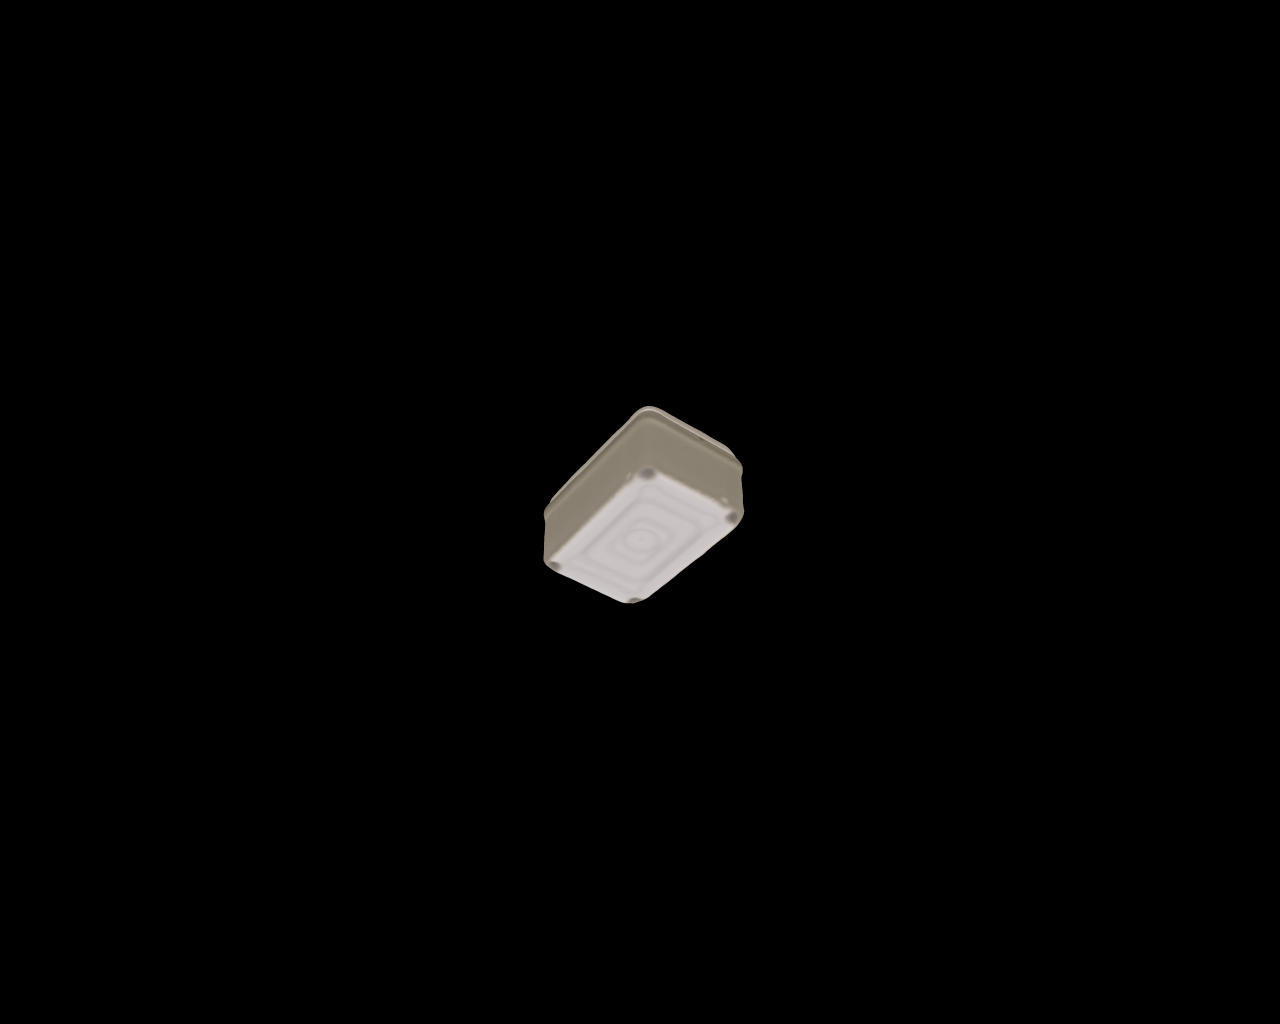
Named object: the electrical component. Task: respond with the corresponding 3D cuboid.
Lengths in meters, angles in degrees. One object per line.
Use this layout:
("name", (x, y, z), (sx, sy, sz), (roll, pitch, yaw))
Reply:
("electrical component", (0.001, -0.003, 0.650), (0.078, 0.057, 0.113), (27, -49, -26))
